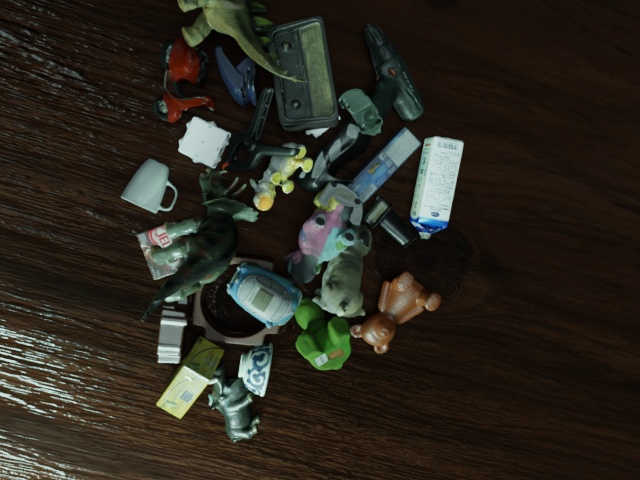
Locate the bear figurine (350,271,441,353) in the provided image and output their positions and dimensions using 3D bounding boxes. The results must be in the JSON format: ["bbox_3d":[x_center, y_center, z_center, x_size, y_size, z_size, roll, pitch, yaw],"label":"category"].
[{"bbox_3d":[0.169,0.173,1.253,0.120,0.132,0.196,40,85,-6],"label":"bear figurine"}]

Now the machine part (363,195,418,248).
[{"bbox_3d":[0.168,-0.037,1.272,0.139,0.039,0.084,38,84,-7],"label":"machine part"}]

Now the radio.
[{"bbox_3d":[-0.038,-0.355,1.171,0.131,0.073,0.229,-9,86,2],"label":"radio"}]

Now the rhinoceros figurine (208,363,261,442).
[{"bbox_3d":[-0.206,0.380,1.270,0.112,0.073,0.190,-15,99,5],"label":"rhinoceros figurine"}]

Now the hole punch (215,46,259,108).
[{"bbox_3d":[-0.175,-0.351,1.156,0.092,0.142,0.115,-2,84,-7],"label":"hole punch"}]

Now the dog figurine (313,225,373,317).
[{"bbox_3d":[0.067,0.064,1.210,0.121,0.172,0.190,14,103,-18],"label":"dog figurine"}]

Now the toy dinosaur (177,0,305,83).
[{"bbox_3d":[-0.194,-0.480,1.096,0.198,0.105,0.471,-23,73,-18],"label":"toy dinosaur"}]

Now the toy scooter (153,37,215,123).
[{"bbox_3d":[-0.282,-0.339,1.160,0.135,0.075,0.183,13,96,13],"label":"toy scooter"}]

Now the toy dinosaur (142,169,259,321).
[{"bbox_3d":[-0.231,0.010,1.108,0.192,0.405,0.131,-21,126,14],"label":"toy dinosaur"}]

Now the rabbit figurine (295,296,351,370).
[{"bbox_3d":[0.005,0.203,1.237,0.121,0.170,0.159,-34,140,1],"label":"rabbit figurine"}]

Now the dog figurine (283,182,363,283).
[{"bbox_3d":[-0.002,-0.004,1.207,0.108,0.219,0.191,26,52,-11],"label":"dog figurine"}]

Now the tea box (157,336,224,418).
[{"bbox_3d":[-0.290,0.307,1.201,0.068,0.098,0.169,32,125,-7],"label":"tea box"}]

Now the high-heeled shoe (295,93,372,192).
[{"bbox_3d":[0.033,-0.225,1.234,0.145,0.086,0.248,9,77,23],"label":"high-heeled shoe"}]

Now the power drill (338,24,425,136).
[{"bbox_3d":[0.126,-0.338,1.176,0.232,0.086,0.207,53,47,-16],"label":"power drill"}]

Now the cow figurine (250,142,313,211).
[{"bbox_3d":[-0.101,-0.145,1.196,0.167,0.098,0.068,-48,134,-8],"label":"cow figurine"}]

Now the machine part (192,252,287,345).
[{"bbox_3d":[-0.184,0.131,1.232,0.201,0.087,0.200,7,96,-5],"label":"machine part"}]

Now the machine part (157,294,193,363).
[{"bbox_3d":[-0.317,0.183,1.184,0.056,0.179,0.179,8,96,-10],"label":"machine part"}]

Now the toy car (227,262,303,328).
[{"bbox_3d":[-0.116,0.118,1.143,0.161,0.103,0.109,33,91,-10],"label":"toy car"}]

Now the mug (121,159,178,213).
[{"bbox_3d":[-0.367,-0.118,1.187,0.109,0.081,0.107,23,86,-3],"label":"mug"}]

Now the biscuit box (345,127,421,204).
[{"bbox_3d":[0.139,-0.169,1.239,0.059,0.063,0.202,44,91,-10],"label":"biscuit box"}]
